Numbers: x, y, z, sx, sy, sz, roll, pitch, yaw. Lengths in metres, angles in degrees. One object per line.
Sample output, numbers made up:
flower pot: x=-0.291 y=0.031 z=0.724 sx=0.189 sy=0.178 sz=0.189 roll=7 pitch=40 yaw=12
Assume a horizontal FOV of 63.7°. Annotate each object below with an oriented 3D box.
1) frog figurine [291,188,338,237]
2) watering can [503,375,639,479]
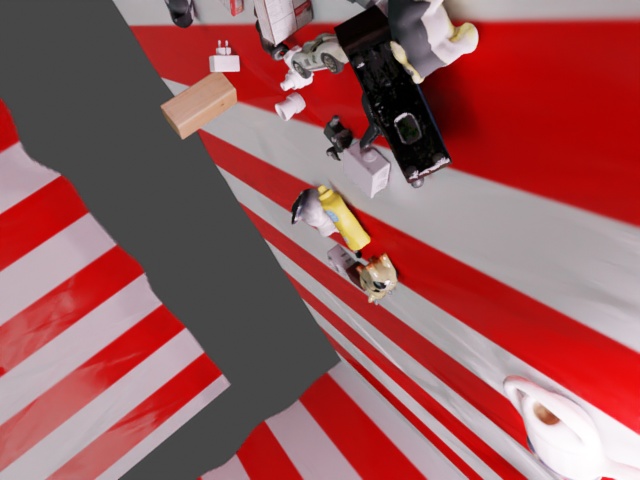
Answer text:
frog figurine: x=0.004 y=-0.074 z=1.468 sx=0.159 sy=0.122 sz=0.138 roll=19 pitch=6 yaw=-16
watering can: x=0.494 y=0.394 z=0.976 sx=0.105 sy=0.220 sz=0.352 roll=-38 pitch=39 yaw=-12
